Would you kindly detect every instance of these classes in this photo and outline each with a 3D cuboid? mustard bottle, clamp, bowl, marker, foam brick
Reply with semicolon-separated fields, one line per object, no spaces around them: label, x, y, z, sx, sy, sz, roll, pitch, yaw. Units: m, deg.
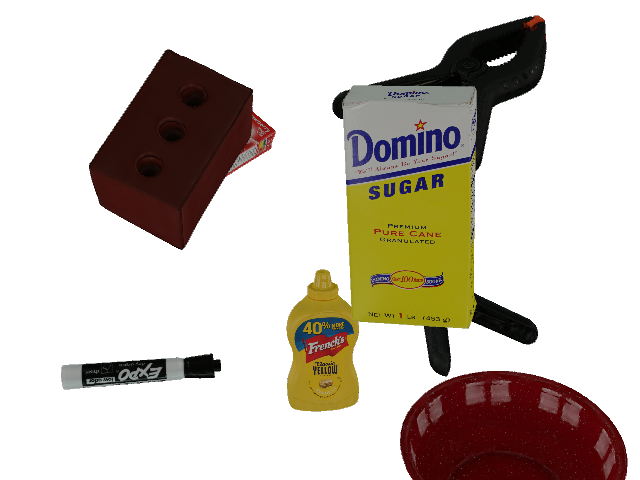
mustard bottle;0.003;0.131;1.424;0.096;0.192;0.058;-2;18;-6
clamp;0.138;-0.136;0.950;0.209;0.036;0.165;-32;45;-20
bowl;0.138;0.168;0.782;0.162;0.055;0.162;-1;35;0
marker;-0.137;0.101;0.821;0.121;0.020;0.020;-4;0;-4
foam brick;-0.075;-0.046;0.549;0.053;0.078;0.051;26;-20;5
clamp;0.128;0.058;1.037;0.120;0.039;0.171;-4;43;-27

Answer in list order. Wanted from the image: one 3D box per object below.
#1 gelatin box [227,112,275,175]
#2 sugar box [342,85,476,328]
gelatin box;-0.100;-0.107;1.019;0.073;0.089;0.030;-35;-23;-34
sugar box;0.067;-0.024;0.783;0.093;0.176;0.048;2;26;13
